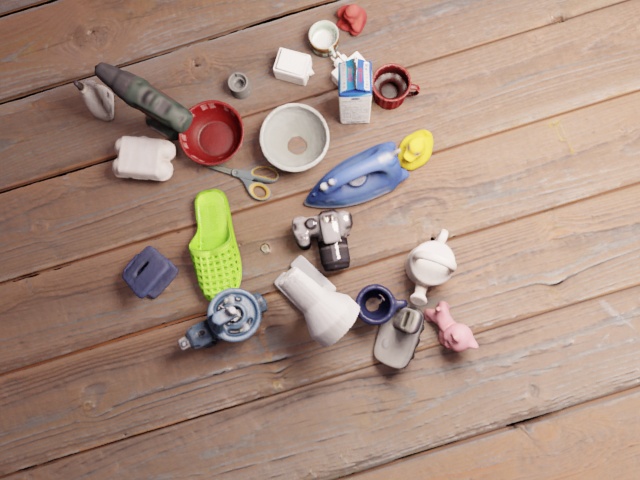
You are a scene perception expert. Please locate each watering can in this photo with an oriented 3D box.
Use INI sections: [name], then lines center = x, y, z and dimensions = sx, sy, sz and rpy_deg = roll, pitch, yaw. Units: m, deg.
[watering can]
center = 0.248, 0.060, 1.273
dimensions = 0.101, 0.194, 0.173
rpy_deg = 0, 84, 3

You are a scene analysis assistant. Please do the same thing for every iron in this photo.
[iron]
center = 0.077, -0.145, 1.328
dimensions = 0.258, 0.141, 0.118
rpy_deg = -25, 83, 0

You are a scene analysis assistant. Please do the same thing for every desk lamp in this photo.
[desk lamp]
center = -0.015, 0.131, 1.267
dimensions = 0.203, 0.213, 0.118
rpy_deg = 43, 88, 6

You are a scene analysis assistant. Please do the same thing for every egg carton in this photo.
[egg carton]
center = -0.427, -0.198, 1.392
dimensions = 0.150, 0.069, 0.107
rpy_deg = 4, 84, 3

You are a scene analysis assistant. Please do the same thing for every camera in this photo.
[camera]
center = 0.012, 0.005, 1.336
dimensions = 0.143, 0.101, 0.137
rpy_deg = -10, 84, 2

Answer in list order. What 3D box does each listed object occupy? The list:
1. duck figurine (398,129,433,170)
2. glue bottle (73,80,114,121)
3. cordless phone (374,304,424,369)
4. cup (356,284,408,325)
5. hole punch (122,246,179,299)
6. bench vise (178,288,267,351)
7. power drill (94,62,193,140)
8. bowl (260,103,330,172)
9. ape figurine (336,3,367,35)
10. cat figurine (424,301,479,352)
[duck figurine]
center = 0.229, -0.221, 1.357
dimensions = 0.077, 0.086, 0.104
rpy_deg = 37, 87, 6
[glue bottle]
center = -0.539, -0.344, 1.360
dimensions = 0.037, 0.173, 0.078
rpy_deg = -1, 84, 3
[cordless phone]
center = 0.180, 0.213, 1.265
dimensions = 0.094, 0.185, 0.148
rpy_deg = 16, 85, 4
[cup]
center = 0.139, 0.148, 1.319
dimensions = 0.117, 0.095, 0.092
rpy_deg = -4, 84, 2
[hole punch]
center = -0.409, 0.077, 1.352
dimensions = 0.101, 0.091, 0.109
rpy_deg = 40, 87, 6
[bench vise]
center = -0.217, 0.193, 1.267
dimensions = 0.121, 0.220, 0.207
rpy_deg = 42, 87, 6
[power drill]
center = -0.390, -0.312, 1.332
dimensions = 0.229, 0.208, 0.076
rpy_deg = 30, 86, 5
[bowl]
center = -0.059, -0.238, 1.377
dimensions = 0.167, 0.075, 0.167
rpy_deg = 0, 84, 3
[ape figurine]
center = 0.079, -0.545, 1.394
dimensions = 0.076, 0.092, 0.078
rpy_deg = -20, 83, 1
[cat figurine]
center = 0.297, 0.201, 1.295
dimensions = 0.067, 0.118, 0.128
rpy_deg = -34, 84, -1
